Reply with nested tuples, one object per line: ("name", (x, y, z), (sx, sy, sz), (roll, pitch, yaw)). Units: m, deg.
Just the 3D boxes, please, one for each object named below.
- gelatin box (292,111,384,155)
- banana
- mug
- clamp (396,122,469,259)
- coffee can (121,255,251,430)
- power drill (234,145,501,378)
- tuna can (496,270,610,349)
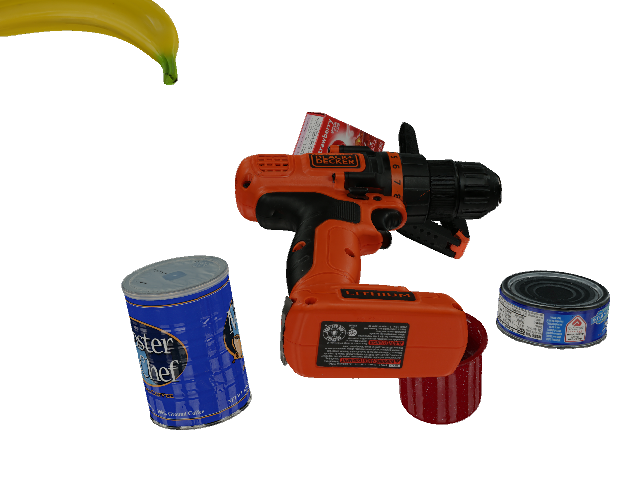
("gelatin box", (0.009, -0.056, 0.910), (0.073, 0.089, 0.030), (20, -2, -40))
("banana", (-0.189, -0.175, 0.846), (0.198, 0.069, 0.037), (15, -38, 18))
("mug", (0.121, 0.119, 1.060), (0.093, 0.081, 0.117), (7, 36, 19))
("clamp", (0.091, -0.055, 1.246), (0.164, 0.036, 0.210), (-15, 52, -28))
("coffee can", (-0.128, 0.097, 1.034), (0.103, 0.140, 0.103), (-8, 17, 2))
("power drill", (0.039, 0.006, 0.677), (0.184, 0.057, 0.187), (-1, 35, -5))
("tuna can", (0.182, 0.053, 0.833), (0.086, 0.034, 0.086), (1, 18, -1))
